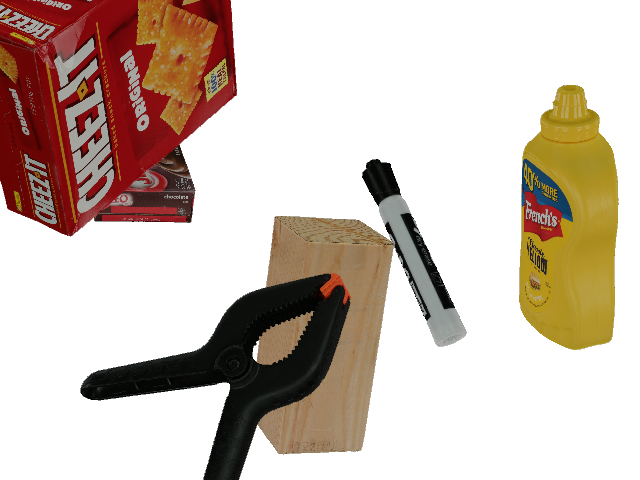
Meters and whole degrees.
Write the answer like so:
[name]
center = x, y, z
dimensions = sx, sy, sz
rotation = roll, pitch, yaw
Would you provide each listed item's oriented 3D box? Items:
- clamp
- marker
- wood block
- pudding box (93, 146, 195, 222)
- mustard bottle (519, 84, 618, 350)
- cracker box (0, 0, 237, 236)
[clamp]
center = -0.068, 0.095, 0.785
dimensions = 0.165, 0.210, 0.036
rotation = 37, -13, 29
[marker]
center = 0.053, 0.004, 0.624
dimensions = 0.020, 0.121, 0.020
rotation = -19, -22, -8
[wood block]
center = -0.001, 0.088, 1.015
dimensions = 0.090, 0.206, 0.091
rotation = 2, 15, -22
[pudding box]
center = -0.171, -0.056, 1.001
dimensions = 0.090, 0.039, 0.113
rotation = 1, 26, -17
[mustard bottle]
center = 0.183, -0.022, 0.791
dimensions = 0.058, 0.192, 0.096
rotation = -10, 27, -11
[cracker box]
center = -0.149, -0.131, 0.790
dimensions = 0.072, 0.164, 0.213
rotation = 22, 47, 22
